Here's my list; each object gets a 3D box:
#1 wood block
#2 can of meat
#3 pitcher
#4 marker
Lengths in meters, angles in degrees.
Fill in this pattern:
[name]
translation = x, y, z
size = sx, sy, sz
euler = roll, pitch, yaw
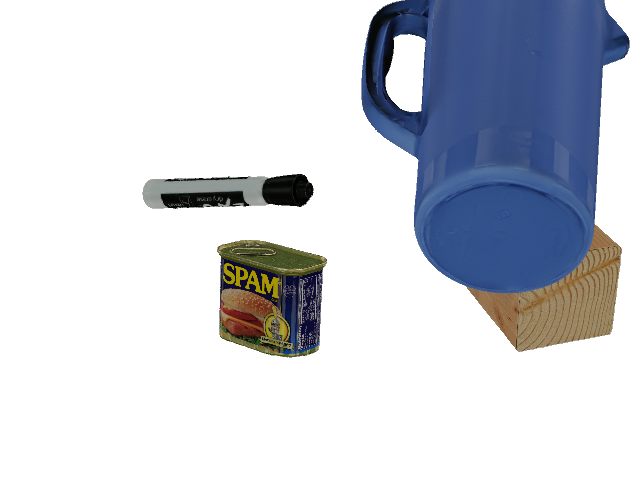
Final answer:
[wood block]
translation = 0.177, 0.002, 0.970
size = 0.090, 0.090, 0.206
euler = -8, 29, -13
[can of meat]
translation = -0.045, 0.052, 0.956
size = 0.102, 0.084, 0.057
euler = 14, 19, 38
[pitcher]
translation = 0.117, -0.086, 0.721
size = 0.149, 0.242, 0.145
euler = -27, -56, 34
[marker]
translation = -0.056, -0.029, 0.641
size = 0.121, 0.020, 0.020
euler = 1, 0, 34
